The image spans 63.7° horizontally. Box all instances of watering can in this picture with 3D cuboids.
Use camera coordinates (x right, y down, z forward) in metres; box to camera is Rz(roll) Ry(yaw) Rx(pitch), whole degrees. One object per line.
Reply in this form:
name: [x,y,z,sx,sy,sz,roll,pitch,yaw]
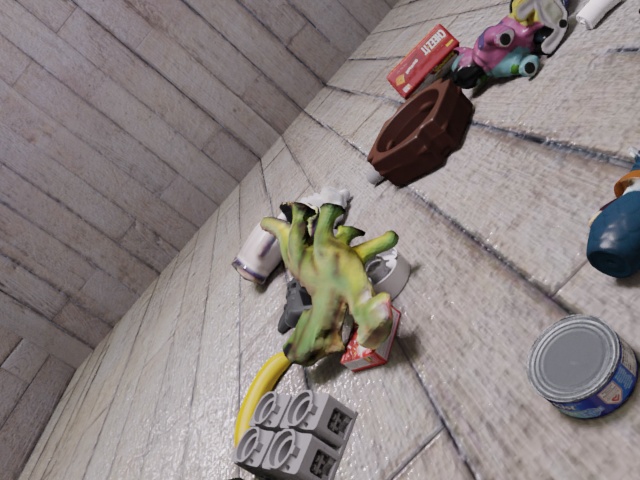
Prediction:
watering can: [-0.133,0.006,1.373,0.104,0.225,0.347,34,-1,-2]

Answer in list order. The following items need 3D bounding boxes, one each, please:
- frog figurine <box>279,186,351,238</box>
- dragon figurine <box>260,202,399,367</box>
frog figurine: [0.004,-0.061,1.219,0.136,0.123,0.161,-17,1,44]
dragon figurine: [-0.015,0.073,0.816,0.121,0.245,0.410,26,-14,-33]
